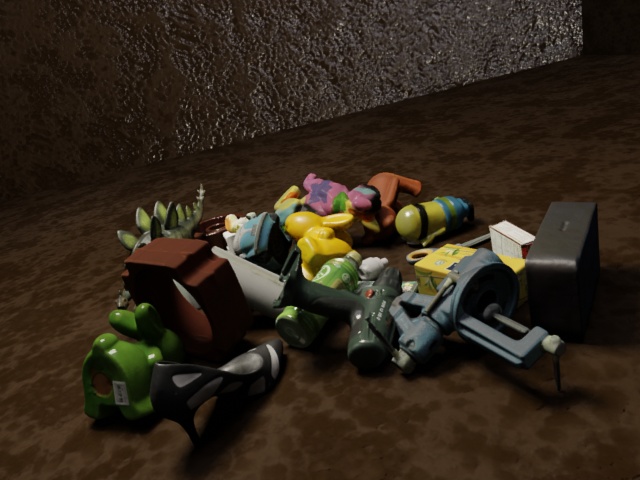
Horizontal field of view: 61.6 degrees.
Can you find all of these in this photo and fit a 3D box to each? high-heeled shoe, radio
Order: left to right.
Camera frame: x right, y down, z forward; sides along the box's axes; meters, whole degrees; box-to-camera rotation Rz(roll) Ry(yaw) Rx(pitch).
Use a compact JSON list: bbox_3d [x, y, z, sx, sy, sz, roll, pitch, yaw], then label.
[{"bbox_3d":[-0.138,0.171,0.760,0.086,0.145,0.249,1,27,29],"label":"high-heeled shoe"},{"bbox_3d":[0.373,0.039,0.813,0.073,0.131,0.229,2,26,34],"label":"radio"}]

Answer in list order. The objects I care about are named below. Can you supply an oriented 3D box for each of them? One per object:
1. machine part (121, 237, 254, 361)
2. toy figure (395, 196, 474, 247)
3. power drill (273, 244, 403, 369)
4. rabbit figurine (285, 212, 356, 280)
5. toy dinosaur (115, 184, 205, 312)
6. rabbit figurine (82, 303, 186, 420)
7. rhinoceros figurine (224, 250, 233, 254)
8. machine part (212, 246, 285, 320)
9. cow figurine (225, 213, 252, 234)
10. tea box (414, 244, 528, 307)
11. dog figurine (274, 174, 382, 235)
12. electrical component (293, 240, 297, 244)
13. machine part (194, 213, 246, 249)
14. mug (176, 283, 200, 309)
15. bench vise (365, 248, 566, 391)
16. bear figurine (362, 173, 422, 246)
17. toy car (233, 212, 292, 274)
[{"bbox_3d":[-0.222,0.097,0.909,0.201,0.201,0.087,3,35,36],"label":"machine part"},{"bbox_3d":[0.249,-0.051,1.174,0.180,0.089,0.082,-21,14,-13],"label":"toy figure"},{"bbox_3d":[0.035,0.087,0.855,0.207,0.086,0.232,28,35,-11],"label":"power drill"},{"bbox_3d":[-0.002,-0.003,1.093,0.162,0.121,0.173,-22,47,-20],"label":"rabbit figurine"},{"bbox_3d":[-0.342,0.015,1.206,0.105,0.198,0.471,-5,24,12],"label":"toy dinosaur"},{"bbox_3d":[-0.287,0.183,0.848,0.121,0.159,0.170,-15,3,24],"label":"rabbit figurine"},{"bbox_3d":[-0.176,0.069,1.096,0.112,0.073,0.191,29,1,-45],"label":"rhinoceros figurine"},{"bbox_3d":[-0.132,0.080,0.973,0.243,0.079,0.079,24,25,-1],"label":"machine part"},{"bbox_3d":[-0.151,-0.014,1.277,0.098,0.068,0.167,-22,50,-35],"label":"cow figurine"},{"bbox_3d":[0.256,0.066,0.903,0.098,0.068,0.170,-27,26,-34],"label":"tea box"},{"bbox_3d":[0.029,-0.063,1.184,0.191,0.108,0.219,-41,40,-25],"label":"dog figurine"},{"bbox_3d":[-0.017,-0.037,1.338,0.134,0.058,0.115,-18,24,-12],"label":"electrical component"},{"bbox_3d":[-0.272,-0.020,1.450,0.179,0.056,0.179,-11,20,4],"label":"machine part"},{"bbox_3d":[-0.272,0.078,1.126,0.081,0.107,0.110,-11,23,1],"label":"mug"},{"bbox_3d":[0.207,0.113,0.725,0.224,0.128,0.241,-36,30,-17],"label":"bench vise"},{"bbox_3d":[0.165,-0.066,1.259,0.132,0.120,0.196,23,42,-22],"label":"bear figurine"},{"bbox_3d":[-0.128,0.008,1.137,0.103,0.161,0.109,5,69,19],"label":"toy car"}]
